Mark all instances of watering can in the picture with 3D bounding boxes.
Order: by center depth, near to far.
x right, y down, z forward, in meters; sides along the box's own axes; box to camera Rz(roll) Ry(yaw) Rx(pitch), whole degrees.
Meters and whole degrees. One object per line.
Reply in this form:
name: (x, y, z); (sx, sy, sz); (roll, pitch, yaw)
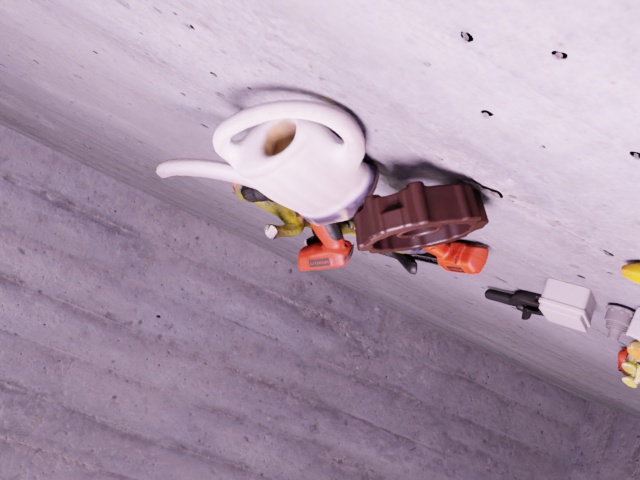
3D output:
watering can: (-0.066, -0.102, 0.739); (0.345, 0.106, 0.221); (-11, 147, 42)

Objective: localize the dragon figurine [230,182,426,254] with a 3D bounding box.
dragon figurine: (0.003, -0.054, 1.064); (0.409, 0.121, 0.245); (18, -170, -13)
